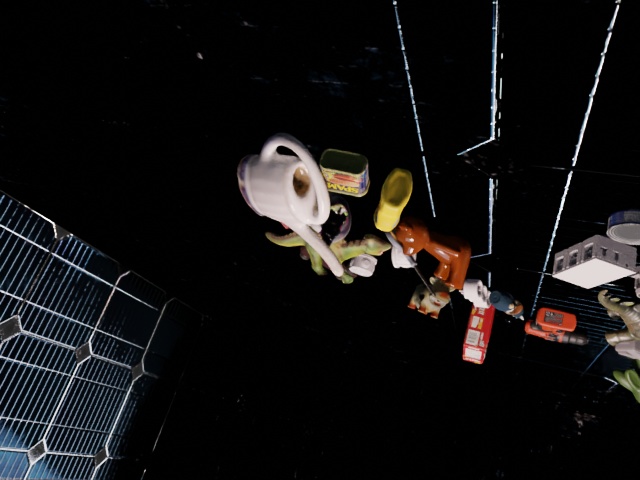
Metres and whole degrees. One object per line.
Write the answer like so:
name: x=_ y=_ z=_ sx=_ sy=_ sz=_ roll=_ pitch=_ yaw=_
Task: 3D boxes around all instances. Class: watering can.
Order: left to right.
watering can: x=-0.064 y=-0.075 z=1.139 sx=0.225 sy=0.341 sz=0.106 roll=11 pitch=38 yaw=40

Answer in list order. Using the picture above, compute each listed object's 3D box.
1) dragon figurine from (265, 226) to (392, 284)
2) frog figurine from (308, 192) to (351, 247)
dragon figurine: x=0.000 y=-0.017 z=1.425 sx=0.412 sy=0.125 sz=0.237 roll=18 pitch=-37 yaw=21
frog figurine: x=0.004 y=-0.064 z=1.264 sx=0.123 sy=0.135 sz=0.161 roll=-37 pitch=23 yaw=-7
